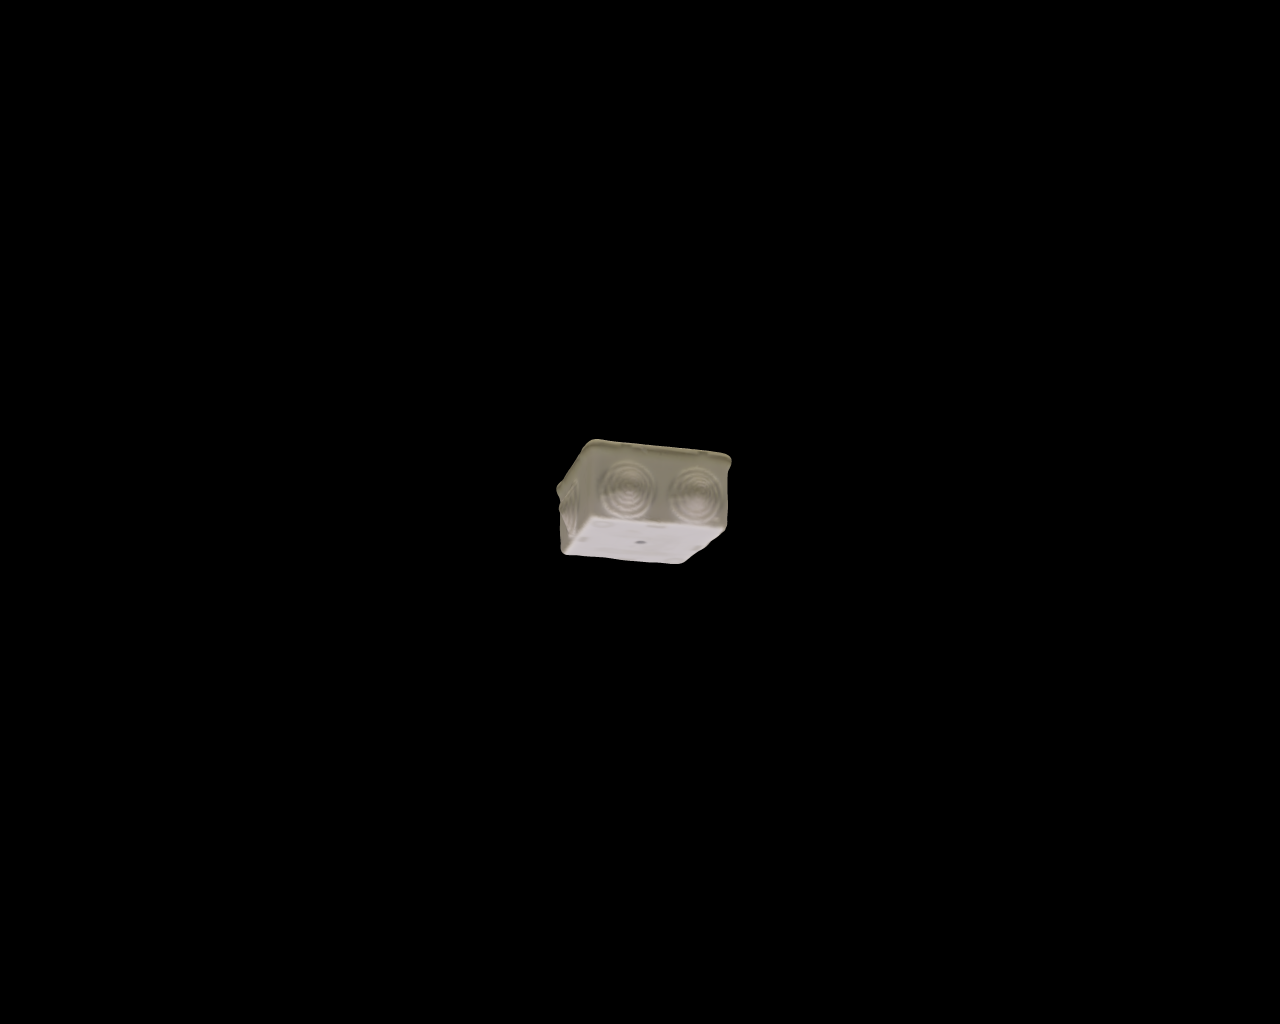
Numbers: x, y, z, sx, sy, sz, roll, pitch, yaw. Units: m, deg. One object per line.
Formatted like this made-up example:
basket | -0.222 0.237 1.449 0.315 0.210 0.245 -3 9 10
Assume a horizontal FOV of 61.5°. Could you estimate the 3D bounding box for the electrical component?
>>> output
electrical component | 0.001 -0.003 0.650 0.100 0.048 0.099 6 -19 -16
